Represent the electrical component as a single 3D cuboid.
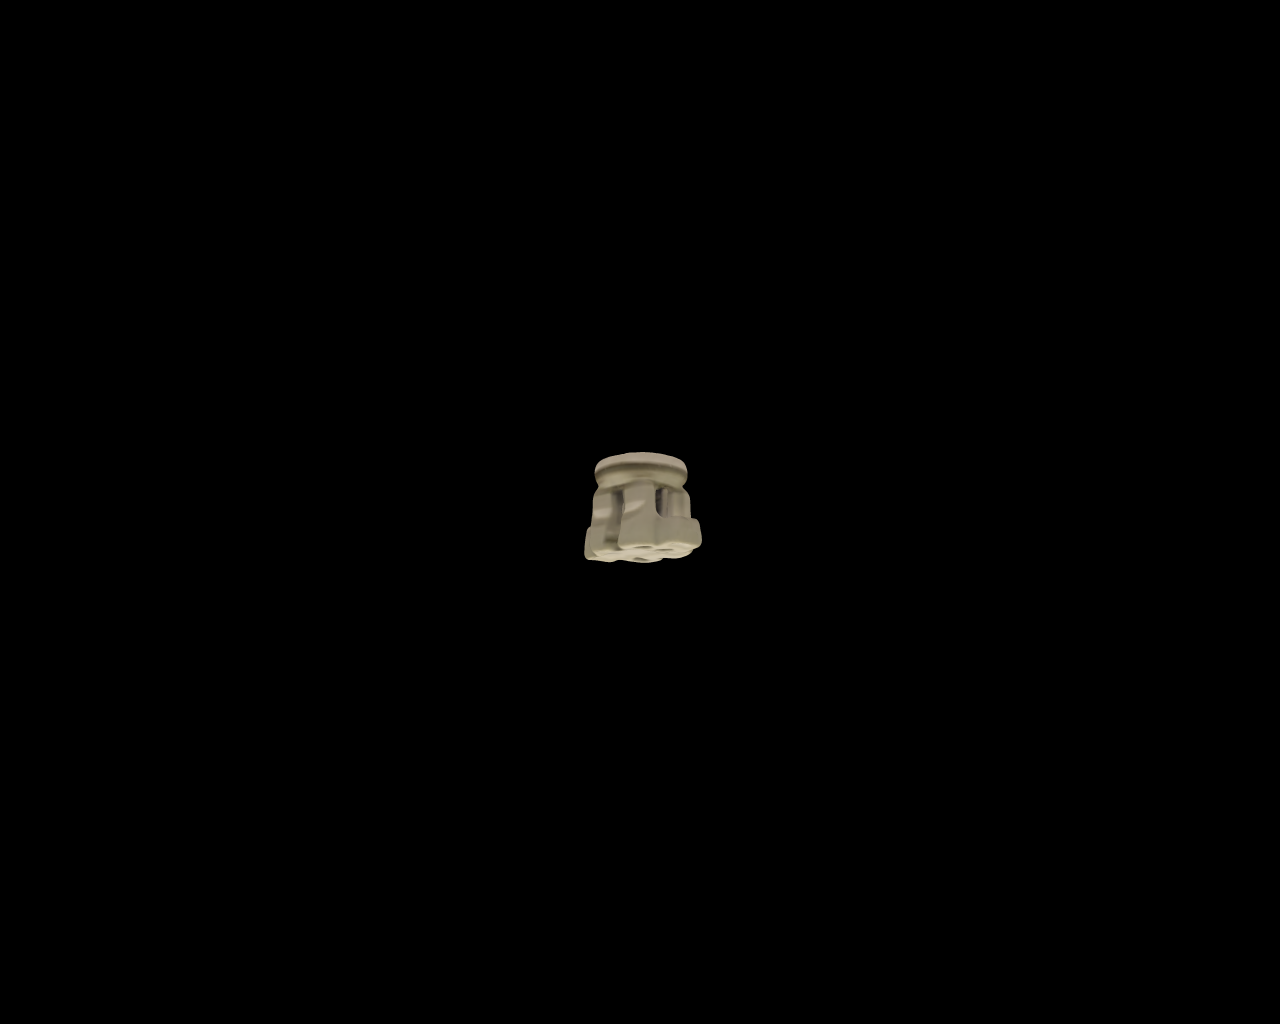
[{"bbox_3d":[0.001,-0.003,0.650,0.078,0.057,0.058,-11,-16,42],"label":"electrical component"}]
